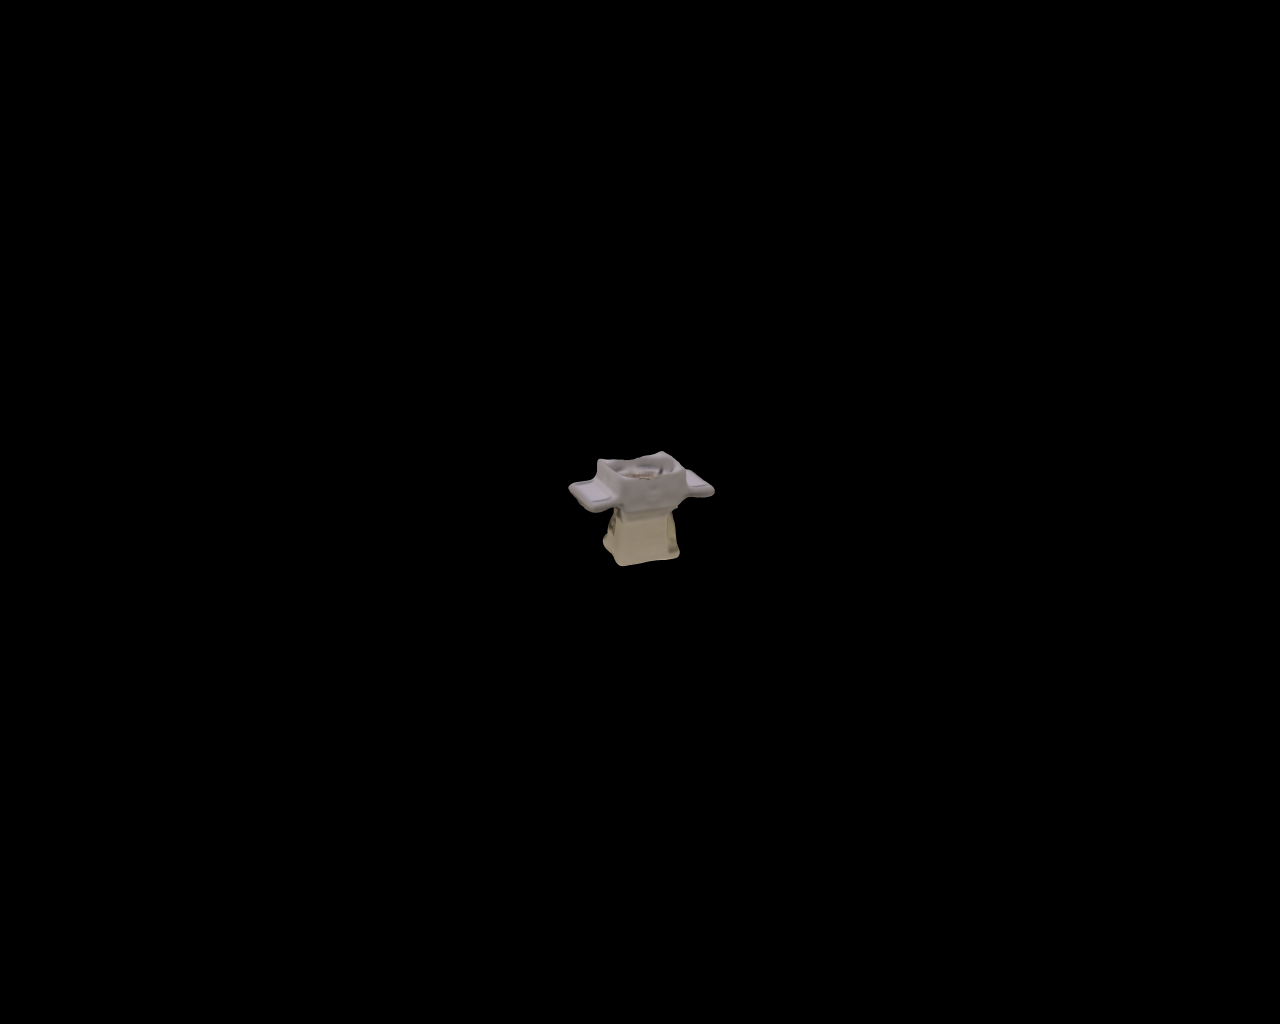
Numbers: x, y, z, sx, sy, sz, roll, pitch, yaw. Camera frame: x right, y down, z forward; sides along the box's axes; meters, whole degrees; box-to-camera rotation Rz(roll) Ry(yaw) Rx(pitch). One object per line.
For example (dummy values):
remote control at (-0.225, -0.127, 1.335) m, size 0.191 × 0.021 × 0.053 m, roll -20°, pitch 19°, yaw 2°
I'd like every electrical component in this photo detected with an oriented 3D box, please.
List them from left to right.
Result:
electrical component at (0.001, -0.003, 0.650) m, size 0.081 × 0.063 × 0.042 m, roll -8°, pitch 24°, yaw -18°
